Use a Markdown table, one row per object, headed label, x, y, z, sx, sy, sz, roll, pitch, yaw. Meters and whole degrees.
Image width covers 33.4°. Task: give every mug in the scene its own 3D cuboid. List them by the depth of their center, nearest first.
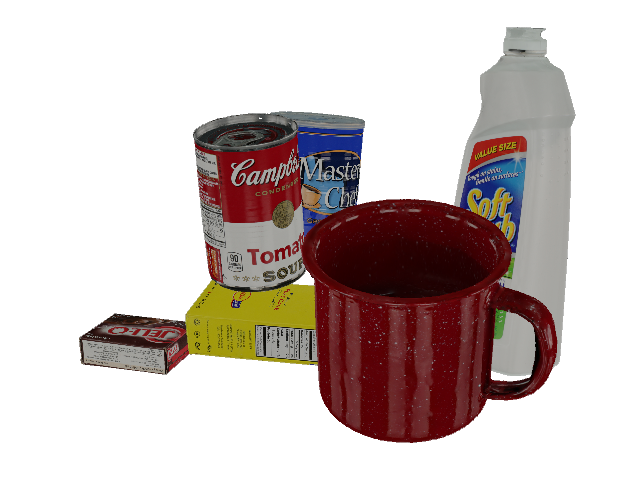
| label | x | y | z | sx | sy | sz | roll | pitch | yaw |
| --- | --- | --- | --- | --- | --- | --- | --- | --- | --- |
| mug | 0.050 | 0.040 | 0.486 | 0.117 | 0.081 | 0.093 | 11 | 32 | 22 |

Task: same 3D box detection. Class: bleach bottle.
| label | x | y | z | sx | sy | sz | roll | pitch | yaw |
| --- | --- | --- | --- | --- | --- | --- | --- | --- | --- |
| bleach bottle | 0.139 | -0.032 | 0.799 | 0.067 | 0.251 | 0.103 | -8 | 16 | -36 |

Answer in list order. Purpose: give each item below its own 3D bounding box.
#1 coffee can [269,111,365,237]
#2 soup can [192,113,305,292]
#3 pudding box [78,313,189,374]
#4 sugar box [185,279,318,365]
| label | x | y | z | sx | sy | sz | roll | pitch | yaw |
| --- | --- | --- | --- | --- | --- | --- | --- | --- | --- |
| coffee can | -0.009 | -0.063 | 1.148 | 0.103 | 0.140 | 0.103 | 4 | 11 | -1 |
| soup can | -0.046 | -0.025 | 0.705 | 0.068 | 0.102 | 0.068 | -3 | 24 | 1 |
| pudding box | -0.214 | 0.121 | 1.262 | 0.114 | 0.039 | 0.090 | 3 | 14 | 16 |
| sugar box | -0.023 | 0.072 | 0.952 | 0.176 | 0.048 | 0.093 | 1 | 20 | 10 |
